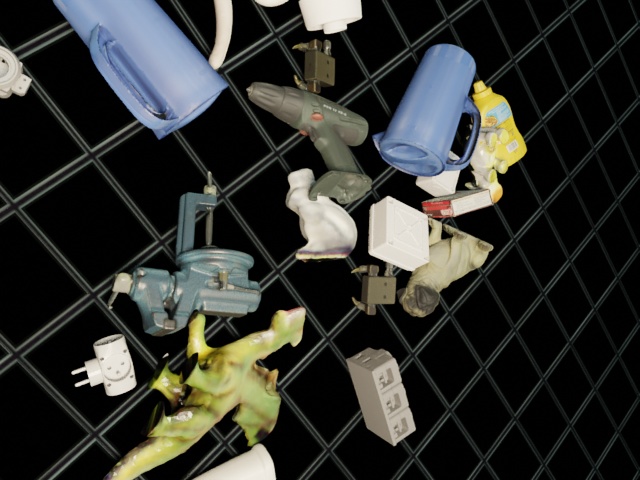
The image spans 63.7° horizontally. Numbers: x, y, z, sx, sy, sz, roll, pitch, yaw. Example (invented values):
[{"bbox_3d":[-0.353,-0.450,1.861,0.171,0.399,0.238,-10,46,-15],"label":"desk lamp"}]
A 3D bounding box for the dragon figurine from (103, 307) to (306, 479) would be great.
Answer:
[{"bbox_3d":[-0.158,0.270,0.819,0.240,0.123,0.412,36,82,-33],"label":"dragon figurine"}]

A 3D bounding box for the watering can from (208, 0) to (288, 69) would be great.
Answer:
[{"bbox_3d":[-0.133,-0.458,0.817,0.222,0.104,0.352,41,72,-22],"label":"watering can"}]

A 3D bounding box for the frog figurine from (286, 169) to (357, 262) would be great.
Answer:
[{"bbox_3d":[0.003,-0.045,0.891,0.137,0.122,0.160,11,75,-61],"label":"frog figurine"}]
